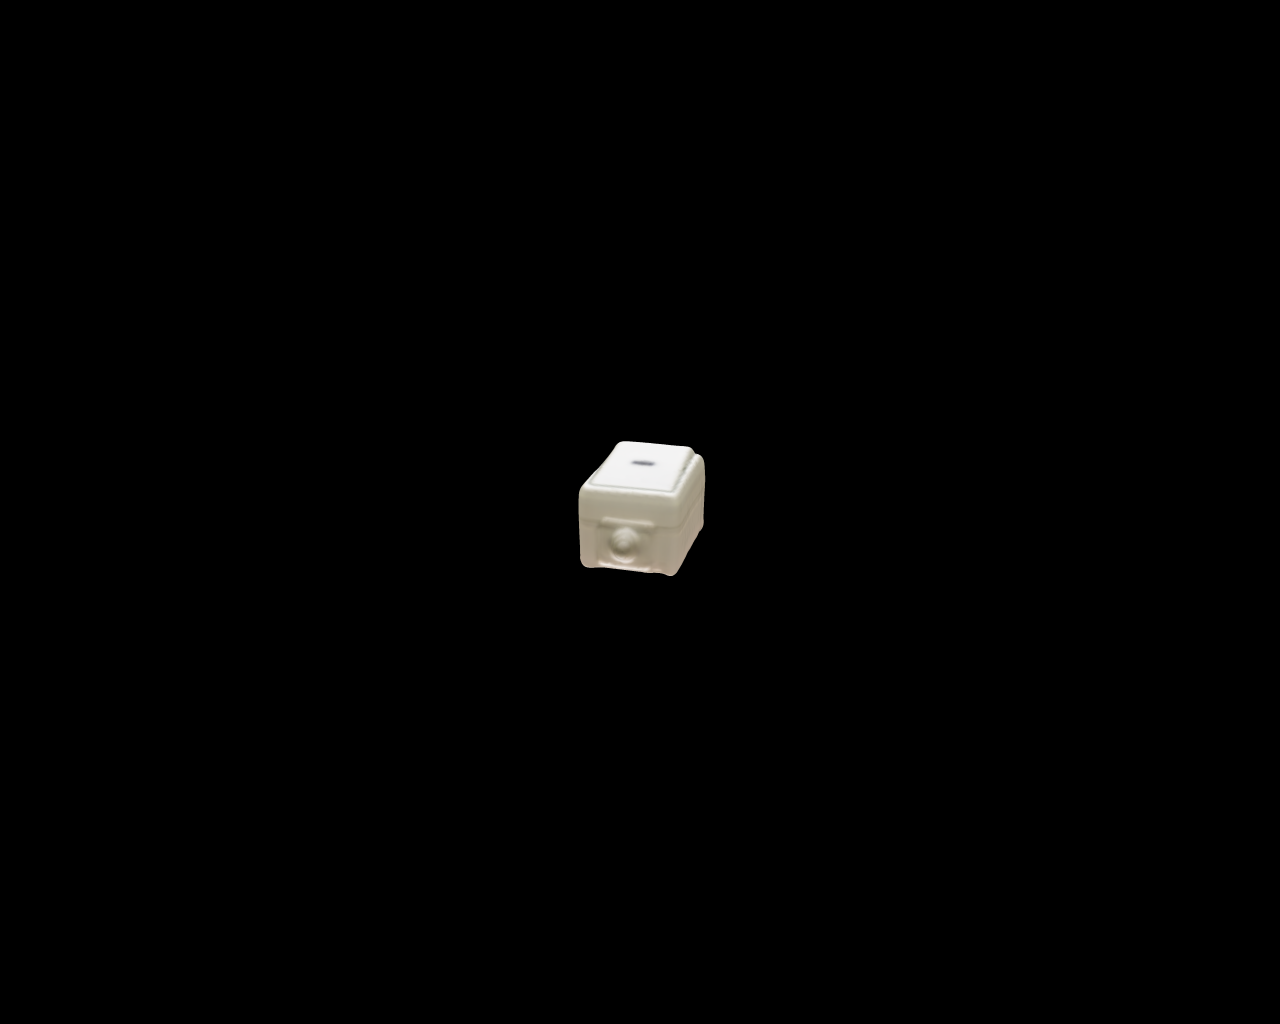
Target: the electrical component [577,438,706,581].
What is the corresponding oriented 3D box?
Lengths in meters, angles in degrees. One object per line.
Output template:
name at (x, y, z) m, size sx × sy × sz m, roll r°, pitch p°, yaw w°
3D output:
electrical component at (0.001, -0.003, 0.650) m, size 0.062 × 0.061 × 0.096 m, roll 6°, pitch 23°, yaw 14°
